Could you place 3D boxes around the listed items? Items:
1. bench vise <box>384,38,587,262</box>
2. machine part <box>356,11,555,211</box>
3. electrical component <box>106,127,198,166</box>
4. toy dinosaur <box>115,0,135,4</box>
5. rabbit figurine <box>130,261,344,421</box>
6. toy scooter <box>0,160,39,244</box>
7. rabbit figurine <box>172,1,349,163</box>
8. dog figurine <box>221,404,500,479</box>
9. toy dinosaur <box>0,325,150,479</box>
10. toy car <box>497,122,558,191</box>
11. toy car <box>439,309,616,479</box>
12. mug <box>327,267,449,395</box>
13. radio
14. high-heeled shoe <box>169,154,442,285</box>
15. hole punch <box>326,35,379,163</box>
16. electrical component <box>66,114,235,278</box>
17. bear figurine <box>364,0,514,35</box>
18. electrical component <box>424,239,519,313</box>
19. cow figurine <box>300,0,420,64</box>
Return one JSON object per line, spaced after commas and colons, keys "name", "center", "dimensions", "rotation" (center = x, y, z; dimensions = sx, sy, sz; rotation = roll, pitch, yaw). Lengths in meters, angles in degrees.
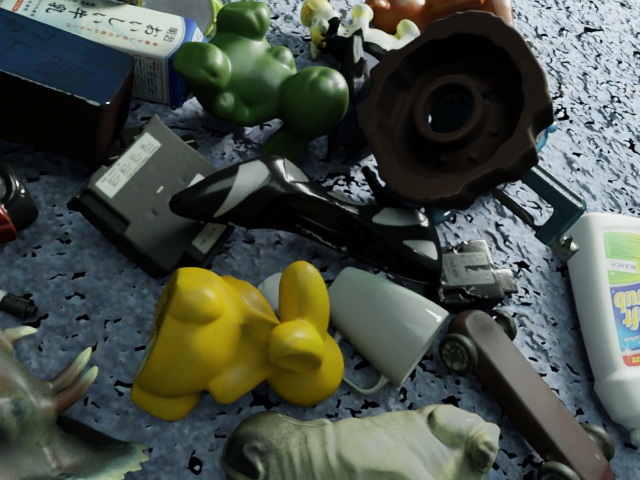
{"name": "bench vise", "center": [0.182, -0.083, 0.557], "dimensions": [0.241, 0.223, 0.129], "rotation": [47, 18, 22]}
{"name": "machine part", "center": [0.123, -0.116, 0.498], "dimensions": [0.056, 0.179, 0.179], "rotation": [16, 41, -59]}
{"name": "electrical component", "center": [-0.183, -0.088, 0.574], "dimensions": [0.102, 0.045, 0.078], "rotation": [-21, 38, -27]}
{"name": "toy dinosaur", "center": [-0.235, -0.368, 0.580], "dimensions": [0.105, 0.472, 0.198], "rotation": [13, 97, -14]}
{"name": "rabbit figurine", "center": [-0.051, 0.083, 0.453], "dimensions": [0.173, 0.162, 0.122], "rotation": [27, 43, -18]}
{"name": "toy scooter", "center": [-0.357, -0.051, 0.488], "dimensions": [0.135, 0.075, 0.184], "rotation": [-33, 68, -28]}
{"name": "rabbit figurine", "center": [-0.049, -0.148, 0.575], "dimensions": [0.170, 0.158, 0.121], "rotation": [25, 57, 23]}
{"name": "dog figurine", "center": [0.036, 0.171, 0.446], "dimensions": [0.191, 0.121, 0.172], "rotation": [23, 21, 21]}
{"name": "toy dinosaur", "center": [-0.175, 0.254, 0.329], "dimensions": [0.192, 0.131, 0.405], "rotation": [-18, 71, -22]}
{"name": "toy car", "center": [0.230, -0.141, 0.670], "dimensions": [0.109, 0.102, 0.162], "rotation": [37, 56, 11]}
{"name": "toy car", "center": [0.194, 0.154, 0.511], "dimensions": [0.089, 0.053, 0.202], "rotation": [-18, 65, -44]}
{"name": "mug", "center": [0.049, 0.083, 0.512], "dimensions": [0.107, 0.080, 0.109], "rotation": [36, 90, 20]}
{"name": "radio", "center": [-0.306, -0.165, 0.522], "dimensions": [0.229, 0.073, 0.131], "rotation": [18, 35, -12]}
{"name": "high-heeled shoe", "center": [-0.001, -0.001, 0.493], "dimensions": [0.249, 0.086, 0.145], "rotation": [-13, 66, -29]}
{"name": "hole punch", "center": [0.061, -0.159, 0.627], "dimensions": [0.092, 0.142, 0.116], "rotation": [17, 45, -8]}
{"name": "electrical component", "center": [-0.149, -0.032, 0.515], "dimensions": [0.134, 0.058, 0.115], "rotation": [45, 63, -17]}
{"name": "bear figurine", "center": [0.166, -0.304, 0.759], "dimensions": [0.196, 0.131, 0.120], "rotation": [-9, 14, 9]}
{"name": "electrical component", "center": [0.165, 0.042, 0.575], "dimensions": [0.119, 0.047, 0.075], "rotation": [1, 60, -11]}
{"name": "cow figurine", "center": [0.044, -0.260, 0.720], "dimensions": [0.167, 0.068, 0.098], "rotation": [19, 63, -1]}
